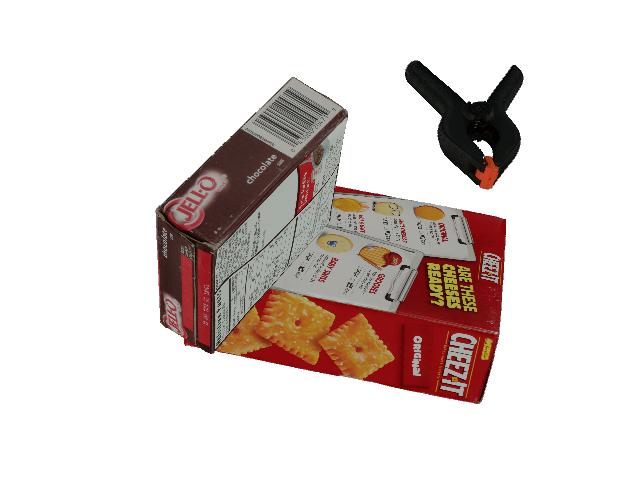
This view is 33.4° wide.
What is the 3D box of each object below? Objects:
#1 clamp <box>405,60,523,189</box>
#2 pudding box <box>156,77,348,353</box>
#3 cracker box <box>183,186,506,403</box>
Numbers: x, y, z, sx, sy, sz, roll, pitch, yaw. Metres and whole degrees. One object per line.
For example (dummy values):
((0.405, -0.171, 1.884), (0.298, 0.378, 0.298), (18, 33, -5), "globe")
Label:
((0.140, -0.120, 1.037), (0.120, 0.039, 0.171), (4, 44, 4), "clamp")
((-0.034, -0.012, 0.526), (0.039, 0.113, 0.090), (32, -35, 16), "pudding box")
((0.024, 0.030, 0.791), (0.214, 0.072, 0.164), (11, 31, 6), "cracker box")
